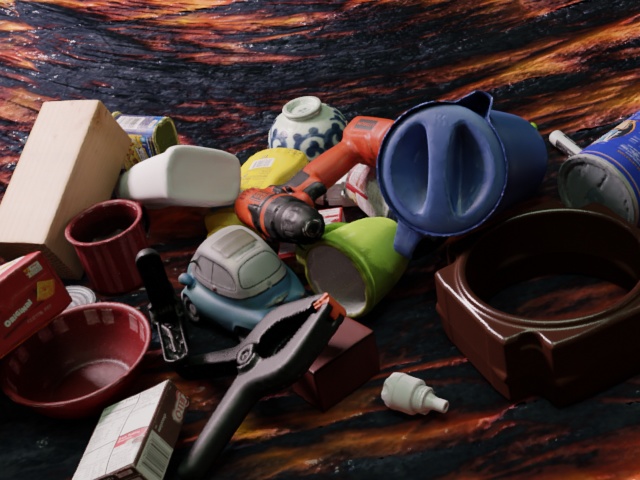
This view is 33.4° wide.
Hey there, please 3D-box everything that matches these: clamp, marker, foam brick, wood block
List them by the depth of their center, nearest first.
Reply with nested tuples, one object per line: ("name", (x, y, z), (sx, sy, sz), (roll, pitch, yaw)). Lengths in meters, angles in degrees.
("clamp", (-0.065, 0.117, 1.018), (0.210, 0.036, 0.165), (-42, 31, 10))
("foam brick", (0.012, 0.118, 1.039), (0.078, 0.051, 0.053), (-32, 37, -25))
("clamp", (-0.161, 0.065, 1.104), (0.039, 0.120, 0.171), (-11, 2, -9))
("marker", (0.312, -0.099, 1.272), (0.020, 0.020, 0.121), (-21, 34, -10))
("wood block", (-0.320, -0.063, 1.319), (0.090, 0.090, 0.206), (2, 61, 24))

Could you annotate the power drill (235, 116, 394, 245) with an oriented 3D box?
("power drill", (0.008, -0.064, 1.167), (0.187, 0.057, 0.185), (-34, 23, -16))

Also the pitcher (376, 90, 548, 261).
("pitcher", (0.158, -0.072, 1.137), (0.149, 0.145, 0.242), (-17, -2, 26))

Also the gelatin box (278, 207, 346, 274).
("gelatin box", (-0.008, 0.001, 1.235), (0.073, 0.030, 0.089), (-9, 34, 10))

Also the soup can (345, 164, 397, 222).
("soup can", (0.082, -0.051, 1.243), (0.068, 0.068, 0.102), (-25, 36, -16))

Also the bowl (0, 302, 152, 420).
("bowl", (-0.245, 0.134, 1.105), (0.162, 0.055, 0.162), (-10, 34, 6))

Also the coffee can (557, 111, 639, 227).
("coffee can", (0.342, -0.077, 1.154), (0.140, 0.103, 0.103), (-33, 38, -26))

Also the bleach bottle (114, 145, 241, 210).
("bleach bottle", (-0.196, -0.069, 1.313), (0.102, 0.068, 0.251), (5, -4, -32))

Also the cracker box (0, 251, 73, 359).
("cracker box", (-0.377, 0.097, 1.123), (0.164, 0.072, 0.214), (-42, 16, -34))

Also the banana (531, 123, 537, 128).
("banana", (0.191, -0.091, 1.295), (0.197, 0.037, 0.070), (-20, 19, -10))

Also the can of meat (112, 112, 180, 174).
("can of meat", (-0.234, -0.119, 1.428), (0.084, 0.102, 0.057), (6, 38, 24))

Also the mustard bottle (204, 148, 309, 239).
("mustard bottle", (-0.086, -0.038, 1.293), (0.096, 0.058, 0.191), (-4, 34, 31))

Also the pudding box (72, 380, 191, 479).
("pudding box", (-0.176, 0.191, 0.989), (0.090, 0.039, 0.113), (-27, 25, 28))

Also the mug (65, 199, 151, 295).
("mug", (-0.238, 0.004, 1.268), (0.093, 0.081, 0.117), (5, 38, 26))

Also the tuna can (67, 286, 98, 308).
("tuna can", (-0.288, 0.090, 1.204), (0.086, 0.034, 0.086), (-10, 34, 6))
